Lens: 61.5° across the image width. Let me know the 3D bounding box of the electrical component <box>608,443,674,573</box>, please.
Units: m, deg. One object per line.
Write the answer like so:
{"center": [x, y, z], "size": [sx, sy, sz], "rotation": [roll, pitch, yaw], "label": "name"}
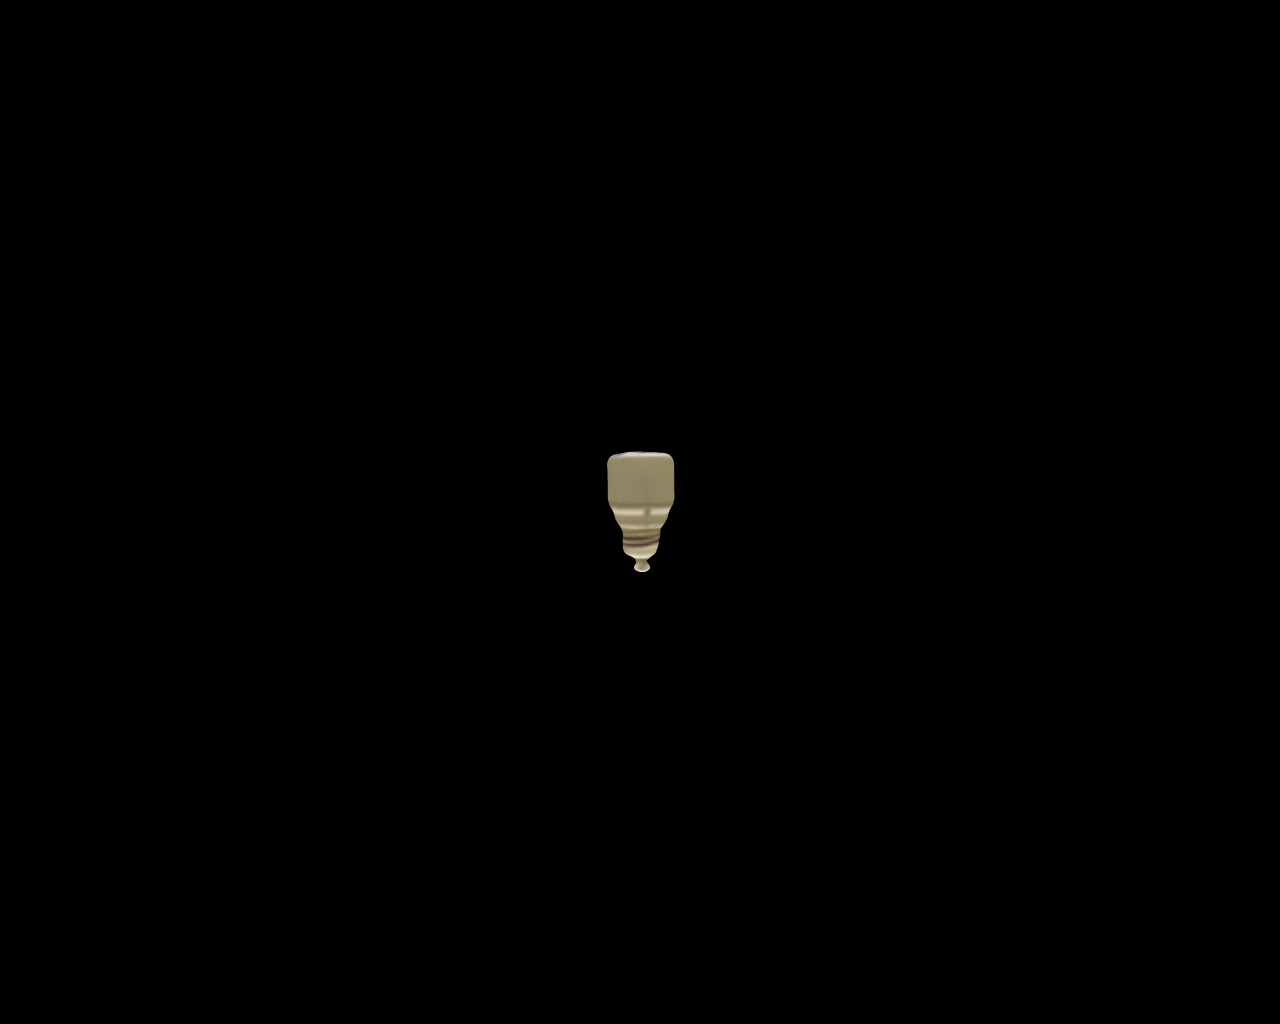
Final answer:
{"center": [0.001, -0.003, 0.650], "size": [0.040, 0.078, 0.040], "rotation": [0, 5, 0], "label": "electrical component"}
